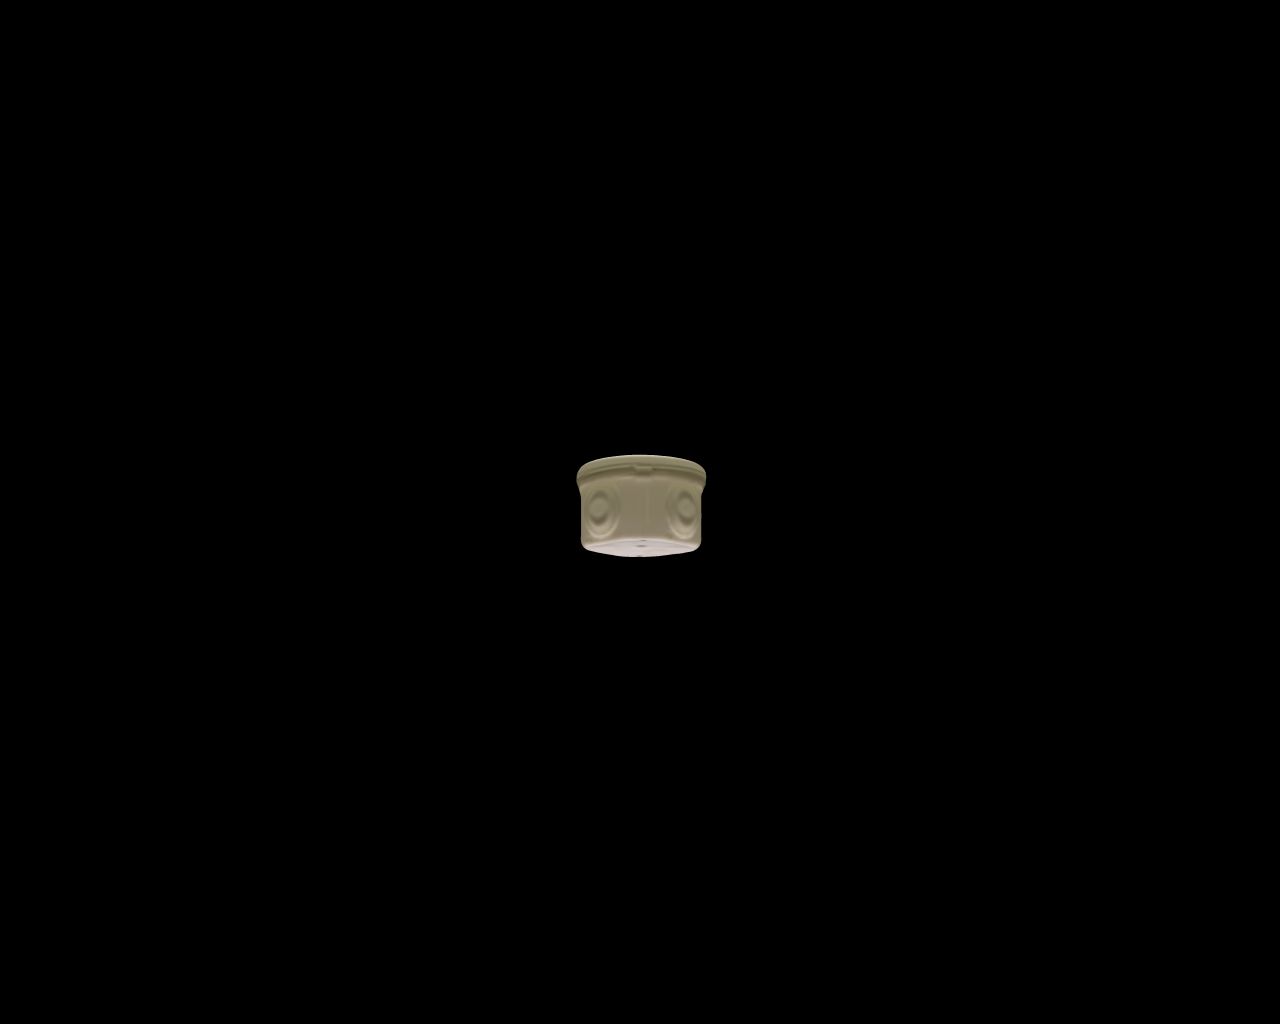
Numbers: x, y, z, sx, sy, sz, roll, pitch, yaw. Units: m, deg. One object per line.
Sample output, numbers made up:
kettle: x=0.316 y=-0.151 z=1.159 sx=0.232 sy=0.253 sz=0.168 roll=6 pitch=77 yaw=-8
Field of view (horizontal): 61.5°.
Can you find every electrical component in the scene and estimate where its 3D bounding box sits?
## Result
electrical component: x=0.001 y=-0.003 z=0.650 sx=0.080 sy=0.051 sz=0.080 roll=0 pitch=-11 yaw=0
